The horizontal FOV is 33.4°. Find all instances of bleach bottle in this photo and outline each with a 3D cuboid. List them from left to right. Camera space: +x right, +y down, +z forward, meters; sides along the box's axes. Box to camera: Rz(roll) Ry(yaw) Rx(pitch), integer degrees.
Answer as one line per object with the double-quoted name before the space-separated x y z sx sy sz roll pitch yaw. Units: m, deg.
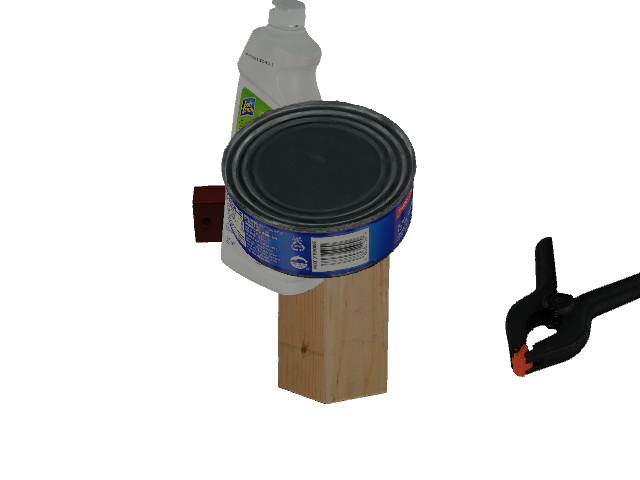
"bleach bottle" -0.033 -0.084 0.942 0.103 0.251 0.067 25 31 32

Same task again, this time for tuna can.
"tuna can" 0.000 -0.024 0.480 0.086 0.086 0.034 -1 -45 1

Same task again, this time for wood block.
"wood block" 0.013 0.061 1.155 0.090 0.206 0.091 -4 9 -38

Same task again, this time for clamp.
"clamp" 0.226 0.061 1.040 0.171 0.039 0.120 -36 43 -29

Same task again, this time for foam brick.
"foam brick" -0.114 -0.033 1.283 0.078 0.053 0.051 -3 29 -2
